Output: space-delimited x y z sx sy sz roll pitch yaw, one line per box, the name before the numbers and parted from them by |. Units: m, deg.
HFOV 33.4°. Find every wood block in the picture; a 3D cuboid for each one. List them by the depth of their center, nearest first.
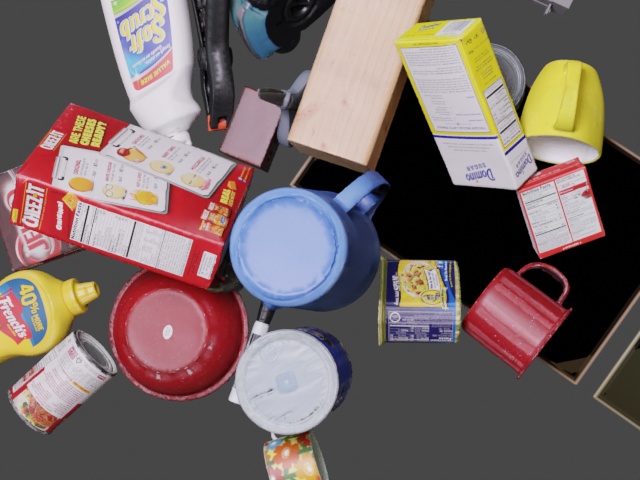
wood block | 0.047 -0.184 1.142 0.090 0.090 0.206 19 89 8

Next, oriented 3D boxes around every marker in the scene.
marker | -0.073 0.122 1.175 0.020 0.020 0.121 18 89 8

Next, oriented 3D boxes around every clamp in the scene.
clamp | -0.112 -0.204 1.153 0.039 0.120 0.171 -10 98 -9

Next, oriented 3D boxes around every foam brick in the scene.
foam brick | -0.070 -0.121 1.173 0.051 0.053 0.078 22 91 8

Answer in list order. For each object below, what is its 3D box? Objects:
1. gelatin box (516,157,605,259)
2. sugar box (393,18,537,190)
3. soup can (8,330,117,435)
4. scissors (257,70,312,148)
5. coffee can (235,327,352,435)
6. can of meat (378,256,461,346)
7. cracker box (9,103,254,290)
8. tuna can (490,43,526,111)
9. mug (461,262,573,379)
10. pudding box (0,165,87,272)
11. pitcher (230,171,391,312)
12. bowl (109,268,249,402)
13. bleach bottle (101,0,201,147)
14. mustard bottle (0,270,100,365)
gelatin box | 0.250 -0.034 1.117 0.073 0.030 0.089 -21 115 6
sugar box | 0.150 -0.136 1.087 0.048 0.094 0.176 -43 121 -26
soup can | -0.283 0.156 1.178 0.102 0.068 0.068 -42 82 3
scissors | -0.040 -0.129 1.107 0.016 0.201 0.096 22 113 11
coffee can | -0.024 0.142 1.106 0.103 0.140 0.103 0 86 8
can of meat | 0.104 0.063 1.116 0.084 0.102 0.057 0 127 5
cracker box | -0.190 -0.046 1.109 0.213 0.164 0.072 18 123 -3
tuna can | 0.179 -0.168 1.151 0.086 0.033 0.086 -1 86 8
mug | 0.209 0.074 1.107 0.081 0.093 0.117 38 85 13
pudding box | -0.318 -0.030 1.208 0.090 0.039 0.113 -20 85 6
pitcher | -0.007 0.001 1.060 0.145 0.242 0.149 1 89 7
bowl | -0.162 0.099 1.171 0.162 0.055 0.162 0 87 8
bleach bottle | -0.180 -0.221 1.190 0.102 0.068 0.251 -16 87 7
mustard bottle | -0.337 0.087 1.194 0.191 0.058 0.096 -20 81 6
